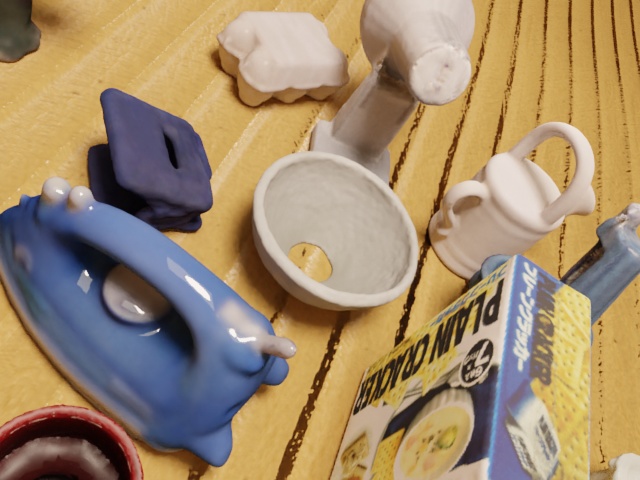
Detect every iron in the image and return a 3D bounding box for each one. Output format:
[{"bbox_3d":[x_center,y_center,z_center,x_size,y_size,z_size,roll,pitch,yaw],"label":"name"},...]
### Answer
[{"bbox_3d":[-0.131,0.033,0.399,0.258,0.141,0.119,38,48,0],"label":"iron"}]

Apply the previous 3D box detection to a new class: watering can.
[{"bbox_3d":[0.215,-0.046,0.613,0.173,0.193,0.101,-19,68,-37],"label":"watering can"}]

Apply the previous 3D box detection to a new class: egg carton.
[{"bbox_3d":[-0.041,-0.213,0.671,0.151,0.069,0.107,-17,68,-37],"label":"egg carton"}]

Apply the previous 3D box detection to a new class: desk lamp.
[{"bbox_3d":[0.079,-0.154,0.600,0.118,0.213,0.203,19,51,-16],"label":"desk lamp"}]

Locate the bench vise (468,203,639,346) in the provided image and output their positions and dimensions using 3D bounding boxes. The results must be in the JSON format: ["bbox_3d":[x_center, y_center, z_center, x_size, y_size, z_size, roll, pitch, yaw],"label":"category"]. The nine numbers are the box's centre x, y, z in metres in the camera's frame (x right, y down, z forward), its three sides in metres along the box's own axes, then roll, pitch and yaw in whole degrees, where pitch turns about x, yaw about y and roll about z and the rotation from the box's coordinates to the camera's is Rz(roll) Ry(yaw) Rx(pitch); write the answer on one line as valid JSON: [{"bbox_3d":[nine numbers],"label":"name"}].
[{"bbox_3d":[0.215,0.080,0.507,0.122,0.219,0.207,8,55,-24],"label":"bench vise"}]

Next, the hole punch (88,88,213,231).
[{"bbox_3d":[-0.143,-0.070,0.499,0.101,0.091,0.108,-4,60,-31],"label":"hole punch"}]

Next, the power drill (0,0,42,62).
[{"bbox_3d":[-0.295,-0.256,0.467,0.230,0.208,0.075,5,56,-26],"label":"power drill"}]

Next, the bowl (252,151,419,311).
[{"bbox_3d":[0.005,0.002,0.542,0.168,0.074,0.167,15,52,-20],"label":"bowl"}]
